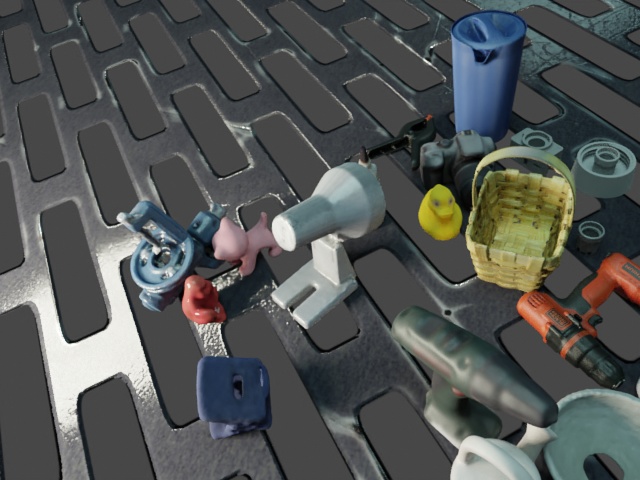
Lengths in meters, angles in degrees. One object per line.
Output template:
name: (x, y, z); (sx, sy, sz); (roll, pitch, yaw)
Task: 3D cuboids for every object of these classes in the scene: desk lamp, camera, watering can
desk lamp: (0.008, 0.003, 0.925); (0.203, 0.214, 0.117); (-40, 53, -22)
camera: (0.266, -0.132, 1.069); (0.143, 0.101, 0.136); (-8, 48, 4)
watering can: (0.204, 0.276, 0.659); (0.100, 0.194, 0.173); (15, 54, 23)

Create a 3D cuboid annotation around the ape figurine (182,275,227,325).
ape figurine: (-0.201, 0.096, 0.967); (0.076, 0.092, 0.078); (3, 50, 14)

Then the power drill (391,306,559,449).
power drill: (0.189, 0.189, 0.730); (0.076, 0.209, 0.228); (-38, 53, -21)

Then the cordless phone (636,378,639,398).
cordless phone: (0.478, 0.183, 0.694); (0.094, 0.185, 0.147); (-21, 48, -7)

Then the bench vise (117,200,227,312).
bench vise: (-0.258, -0.009, 0.984); (0.121, 0.220, 0.207); (11, 52, 20)

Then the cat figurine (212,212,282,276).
cat figurine: (-0.138, 0.000, 1.021); (0.128, 0.118, 0.067); (-37, 52, -20)

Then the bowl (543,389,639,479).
bowl: (0.358, 0.276, 0.710); (0.167, 0.075, 0.167); (-5, 48, 6)

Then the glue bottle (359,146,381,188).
glue bottle: (0.086, -0.101, 1.028); (0.037, 0.173, 0.078); (4, 50, 15)

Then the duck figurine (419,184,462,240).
duck figurine: (0.216, -0.063, 1.028); (0.077, 0.086, 0.104); (-11, 48, 2)

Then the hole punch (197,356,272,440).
hole punch: (-0.124, 0.222, 0.841); (0.101, 0.091, 0.108); (-12, 48, 0)
